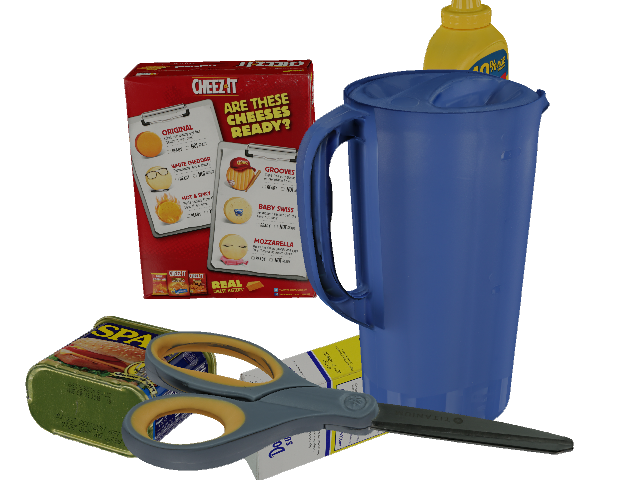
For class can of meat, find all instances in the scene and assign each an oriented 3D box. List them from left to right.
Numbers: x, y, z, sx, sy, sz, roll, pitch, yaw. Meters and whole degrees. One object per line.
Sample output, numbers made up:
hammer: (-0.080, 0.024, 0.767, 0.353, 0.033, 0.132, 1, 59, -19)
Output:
can of meat: (-0.135, 0.098, 0.723, 0.102, 0.057, 0.083, 11, 21, 21)

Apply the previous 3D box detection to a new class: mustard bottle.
mustard bottle: (0.124, -0.122, 0.906, 0.058, 0.192, 0.096, 17, 32, 39)

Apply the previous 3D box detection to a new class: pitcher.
pitcher: (0.073, 0.008, 0.743, 0.149, 0.243, 0.144, 5, 21, 16)

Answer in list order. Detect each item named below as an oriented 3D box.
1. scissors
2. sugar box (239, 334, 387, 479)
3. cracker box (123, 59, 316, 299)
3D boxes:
scissors: (0.000, 0.085, 0.470, 0.202, 0.016, 0.096, 16, 34, 23)
sugar box: (0.019, 0.127, 0.882, 0.176, 0.093, 0.048, -14, 40, -19)
cracker box: (-0.085, -0.055, 0.979, 0.164, 0.214, 0.072, -1, 22, 2)
